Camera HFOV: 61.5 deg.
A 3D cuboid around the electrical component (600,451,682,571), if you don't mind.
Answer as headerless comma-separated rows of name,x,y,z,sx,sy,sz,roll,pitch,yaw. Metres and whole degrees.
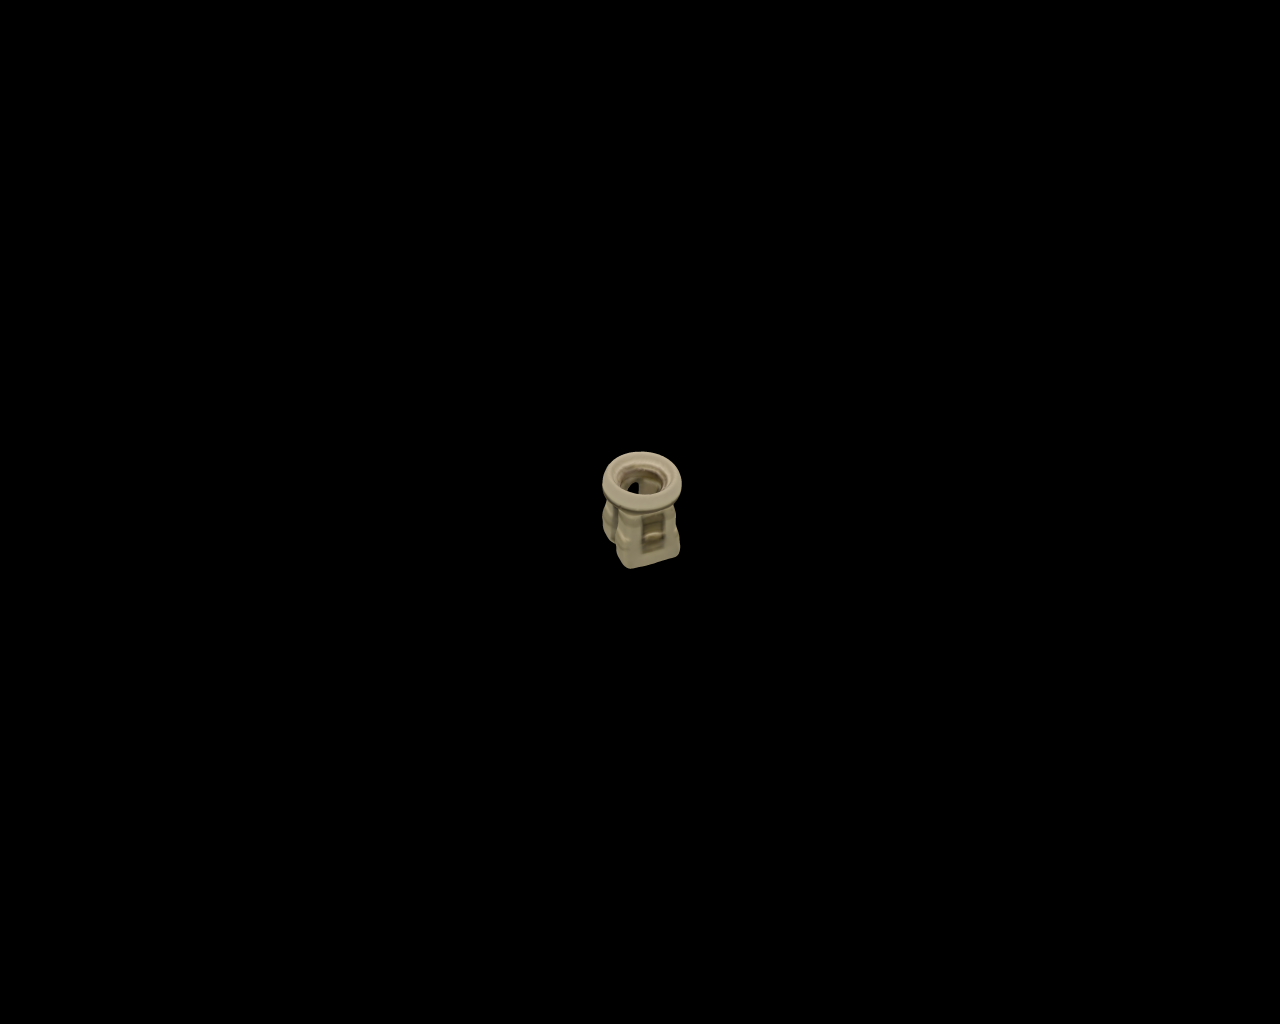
electrical component,0.001,-0.003,0.650,0.048,0.055,0.066,-14,42,-16
